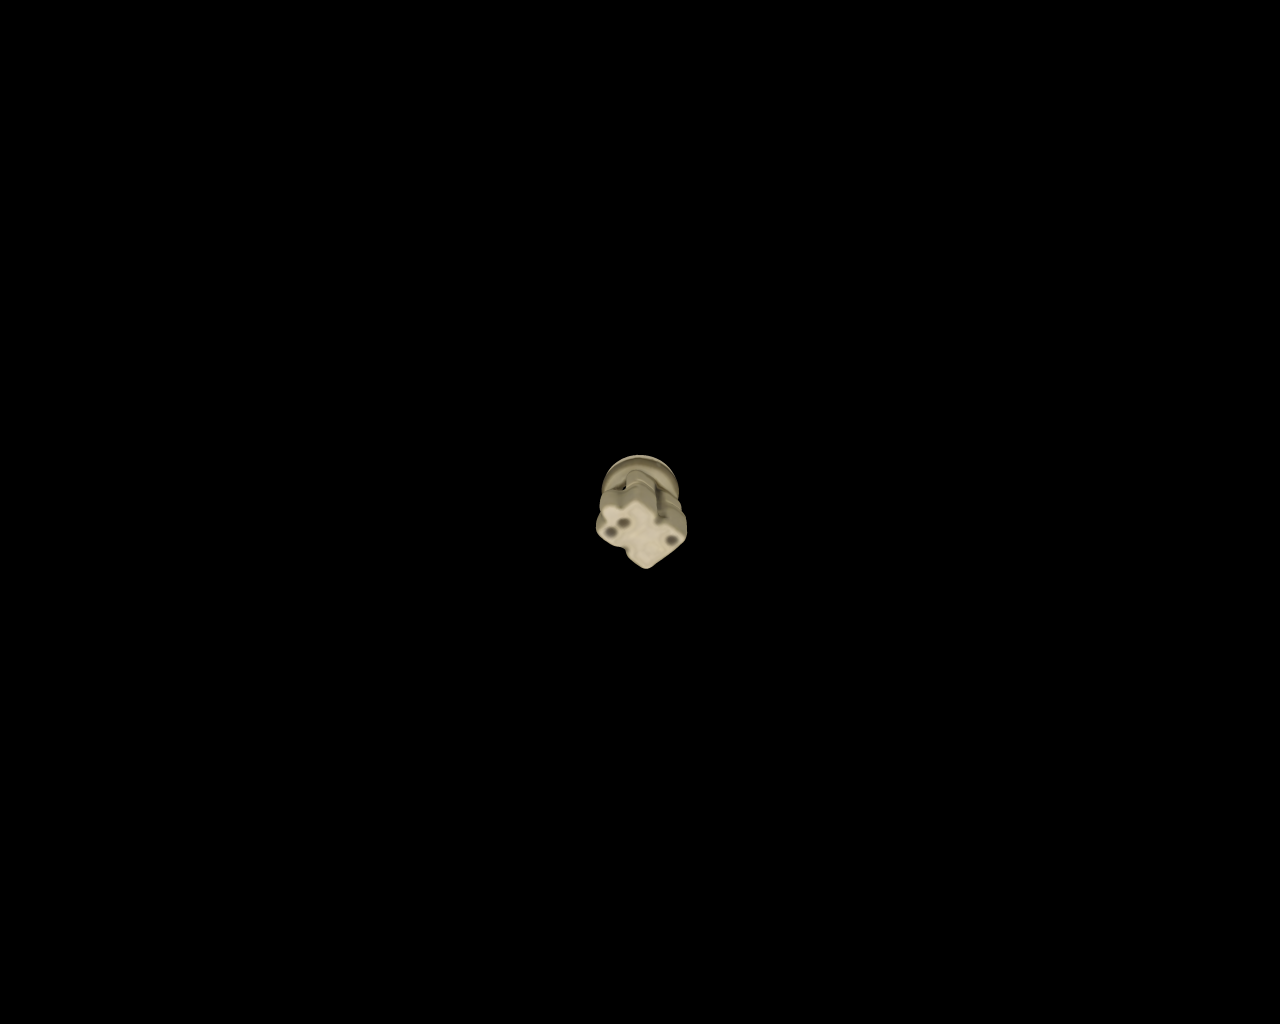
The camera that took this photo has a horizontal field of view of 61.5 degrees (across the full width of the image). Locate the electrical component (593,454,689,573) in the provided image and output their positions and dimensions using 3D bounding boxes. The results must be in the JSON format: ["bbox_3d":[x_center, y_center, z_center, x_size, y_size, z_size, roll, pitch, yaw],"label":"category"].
[{"bbox_3d":[0.001,-0.003,0.650,0.048,0.055,0.066,-39,-62,25],"label":"electrical component"}]
